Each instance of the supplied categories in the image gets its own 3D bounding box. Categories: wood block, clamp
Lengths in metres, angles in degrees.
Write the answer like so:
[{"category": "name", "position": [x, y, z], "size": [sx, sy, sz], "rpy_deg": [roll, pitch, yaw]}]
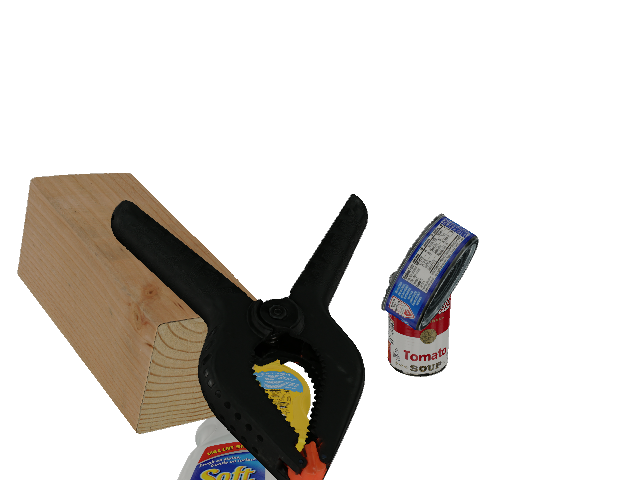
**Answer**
[{"category": "wood block", "position": [-0.137, 0.037, 0.786], "size": [0.090, 0.091, 0.206], "rpy_deg": [-6, 33, -39]}, {"category": "clamp", "position": [-0.039, 0.049, 0.619], "size": [0.164, 0.210, 0.036], "rpy_deg": [2, -42, -12]}]

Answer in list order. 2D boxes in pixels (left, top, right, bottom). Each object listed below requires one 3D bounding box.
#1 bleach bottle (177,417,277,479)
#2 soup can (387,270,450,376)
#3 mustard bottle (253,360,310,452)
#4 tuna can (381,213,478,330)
[{"category": "bleach bottle", "position": [-0.080, 0.210, 0.859], "size": [0.102, 0.068, 0.251], "rpy_deg": [-2, 25, -1]}, {"category": "soup can", "position": [0.107, 0.088, 1.163], "size": [0.068, 0.102, 0.068], "rpy_deg": [0, 25, 0]}, {"category": "mustard bottle", "position": [-0.059, 0.195, 1.263], "size": [0.096, 0.058, 0.191], "rpy_deg": [-3, 27, -3]}, {"category": "tuna can", "position": [0.083, 0.025, 0.802], "size": [0.034, 0.086, 0.086], "rpy_deg": [33, 9, 14]}]
